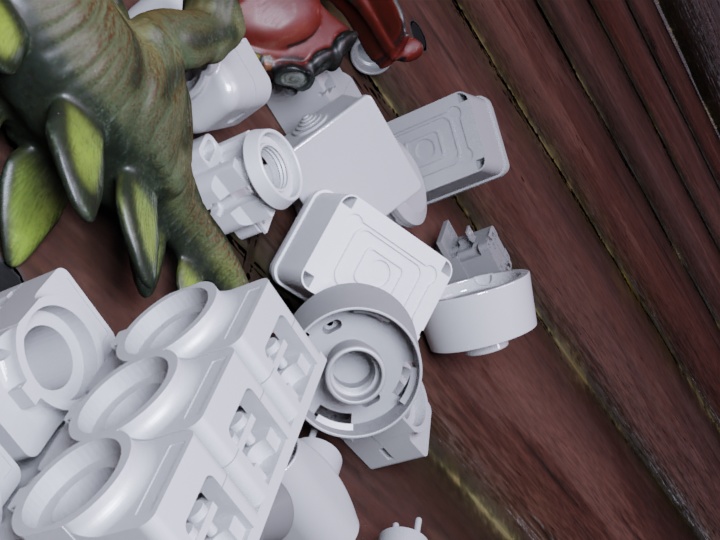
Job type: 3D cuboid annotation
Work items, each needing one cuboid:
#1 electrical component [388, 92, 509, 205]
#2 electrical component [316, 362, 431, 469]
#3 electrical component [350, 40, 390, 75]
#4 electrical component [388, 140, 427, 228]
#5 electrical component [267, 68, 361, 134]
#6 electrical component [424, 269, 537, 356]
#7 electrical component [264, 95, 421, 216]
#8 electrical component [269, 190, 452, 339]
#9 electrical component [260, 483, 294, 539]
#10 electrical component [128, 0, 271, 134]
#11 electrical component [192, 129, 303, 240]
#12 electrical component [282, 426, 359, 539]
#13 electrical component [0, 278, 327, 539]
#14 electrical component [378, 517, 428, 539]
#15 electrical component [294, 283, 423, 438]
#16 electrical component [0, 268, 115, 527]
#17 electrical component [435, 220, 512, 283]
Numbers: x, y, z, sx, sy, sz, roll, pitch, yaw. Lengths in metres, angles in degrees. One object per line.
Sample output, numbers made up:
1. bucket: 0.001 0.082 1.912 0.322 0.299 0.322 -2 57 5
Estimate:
1. electrical component: 0.072 -0.108 0.987 0.057 0.113 0.078 1 72 -59
2. electrical component: 0.014 0.101 0.804 0.089 0.056 0.050 50 33 -35
3. electrical component: 0.012 -0.214 1.027 0.040 0.040 0.046 54 26 -31
4. electrical component: 0.021 -0.071 0.934 0.080 0.051 0.080 41 39 -45
5. electrical component: -0.029 -0.127 0.878 0.089 0.050 0.055 57 30 -26
6. electrical component: 0.107 0.043 0.965 0.108 0.108 0.060 -27 103 -63
7. electrical component: -0.015 -0.077 0.826 0.099 0.100 0.048 58 -13 -25
8. electrical component: 0.000 0.000 0.786 0.113 0.057 0.078 34 79 -28
9. electrical component: -0.071 0.146 0.627 0.055 0.045 0.045 -8 80 -63
10. electrical component: -0.111 -0.142 0.718 0.095 0.054 0.059 59 27 0
11. electrical component: -0.077 -0.063 0.740 0.078 0.057 0.058 54 31 -30
12. electrical component: -0.034 0.136 0.702 0.077 0.044 0.079 57 30 -26
13. electrical component: -0.084 0.075 0.461 0.061 0.089 0.150 57 30 -25
14. electrical component: 0.027 0.204 0.738 0.043 0.077 0.079 54 31 -29
15. electrical component: -0.005 0.062 0.727 0.099 0.099 0.064 64 -1 -13
16. electrical component: -0.160 0.094 0.477 0.105 0.060 0.186 58 29 -23
17. electrical component: 0.110 -0.009 1.048 0.081 0.064 0.042 59 30 -23
